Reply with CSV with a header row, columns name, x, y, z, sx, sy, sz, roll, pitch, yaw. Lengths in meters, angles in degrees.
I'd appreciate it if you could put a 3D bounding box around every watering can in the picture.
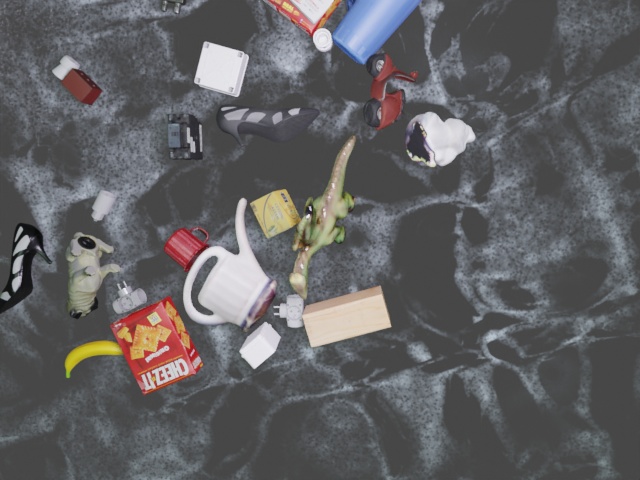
name,x,y,z,sx,sy,sz,roll,pitch,yaw
watering can,-0.209,0.086,1.320,0.224,0.105,0.345,32,100,-1

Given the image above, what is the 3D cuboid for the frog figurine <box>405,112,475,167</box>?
name,x,y,z,sx,sy,sz,roll,pitch,yaw
frog figurine,0.292,-0.253,1.266,0.161,0.121,0.138,-27,84,-28

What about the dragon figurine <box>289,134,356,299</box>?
name,x,y,z,sx,sy,sz,roll,pitch,yaw
dragon figurine,0.004,-0.062,1.228,0.122,0.244,0.407,15,99,8
